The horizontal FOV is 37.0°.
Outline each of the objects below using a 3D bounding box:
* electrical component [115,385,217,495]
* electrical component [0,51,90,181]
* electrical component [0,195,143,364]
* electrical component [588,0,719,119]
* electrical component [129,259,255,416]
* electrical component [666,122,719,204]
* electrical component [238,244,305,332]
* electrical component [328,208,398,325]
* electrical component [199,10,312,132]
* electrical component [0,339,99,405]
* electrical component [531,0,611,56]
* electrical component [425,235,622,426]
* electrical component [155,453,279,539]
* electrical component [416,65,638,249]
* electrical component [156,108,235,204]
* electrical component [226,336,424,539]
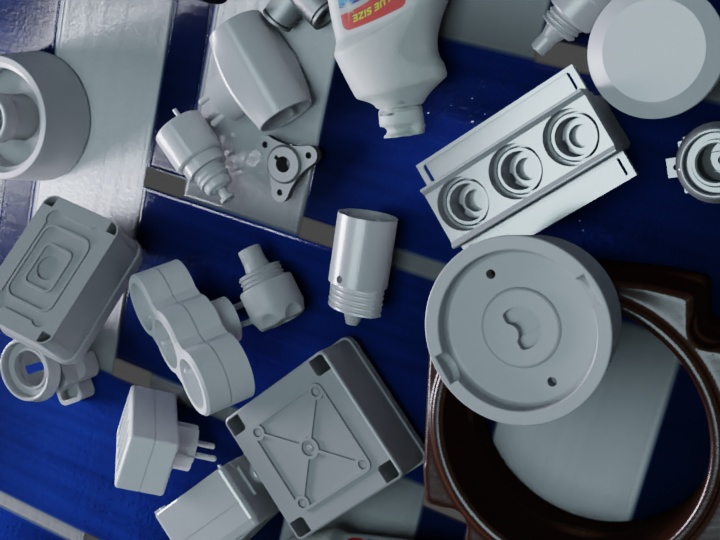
[{"bbox_3d":[-0.151,0.138,0.853,0.076,0.083,0.047,15,108,-17],"label":"electrical component"},{"bbox_3d":[-0.282,-0.124,0.874,0.108,0.060,0.108,4,100,25],"label":"electrical component"},{"bbox_3d":[-0.234,0.009,0.849,0.078,0.057,0.113,23,74,20],"label":"electrical component"},{"bbox_3d":[0.184,-0.133,0.656,0.080,0.051,0.080,4,100,25],"label":"electrical component"},{"bbox_3d":[-0.114,0.043,0.819,0.138,0.074,0.052,49,149,35],"label":"electrical component"},{"bbox_3d":[0.218,-0.066,0.649,0.066,0.055,0.048,-7,95,26],"label":"electrical component"},{"bbox_3d":[-0.071,0.012,0.806,0.043,0.043,0.062,-28,85,26],"label":"electrical component"},{"bbox_3d":[0.000,0.000,0.770,0.043,0.043,0.081,14,104,23],"label":"electrical component"},{"bbox_3d":[-0.085,-0.135,0.788,0.079,0.044,0.077,-32,84,26],"label":"electrical component"},{"bbox_3d":[-0.262,0.077,0.900,0.058,0.057,0.078,-20,89,27],"label":"electrical component"},{"bbox_3d":[0.134,-0.162,0.685,0.035,0.035,0.061,49,116,11],"label":"electrical component"},{"bbox_3d":[0.099,0.030,0.624,0.108,0.060,0.108,4,99,25],"label":"electrical component"},{"bbox_3d":[-0.098,0.183,0.837,0.096,0.062,0.061,-38,81,25],"label":"electrical component"},{"bbox_3d":[0.109,-0.066,0.696,0.121,0.063,0.078,-32,84,26],"label":"electrical component"},{"bbox_3d":[-0.121,-0.085,0.816,0.040,0.040,0.078,-39,81,25],"label":"electrical component"},{"bbox_3d":[-0.025,0.124,0.795,0.109,0.056,0.108,-37,82,26],"label":"electrical component"}]
